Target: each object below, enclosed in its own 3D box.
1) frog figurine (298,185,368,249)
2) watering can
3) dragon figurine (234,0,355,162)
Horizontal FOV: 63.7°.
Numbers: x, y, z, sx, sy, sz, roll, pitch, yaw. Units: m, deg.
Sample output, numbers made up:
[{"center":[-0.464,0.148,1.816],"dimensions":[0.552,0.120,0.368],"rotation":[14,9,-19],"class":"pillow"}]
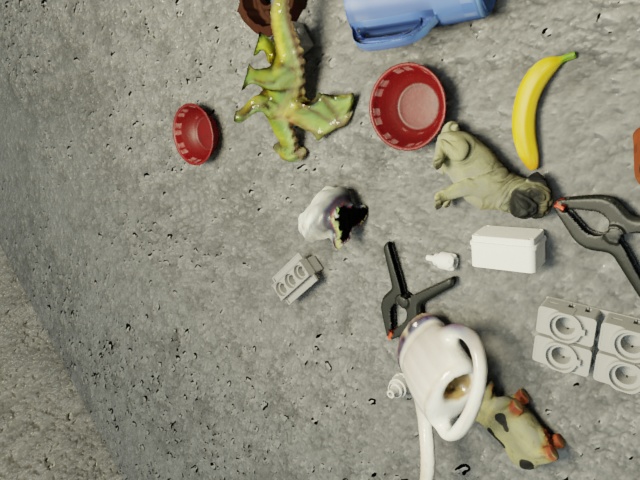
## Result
[{"center":[0.003,-0.057,1.128],"dimensions":[0.160,0.121,0.138],"rotation":[14,78,44],"class":"frog figurine"},{"center":[0.216,0.294,0.992],"dimensions":[0.229,0.104,0.341],"rotation":[-118,39,-57],"class":"watering can"},{"center":[-0.040,-0.320,1.076],"dimensions":[0.242,0.125,0.401],"rotation":[22,134,-8],"class":"dragon figurine"}]
